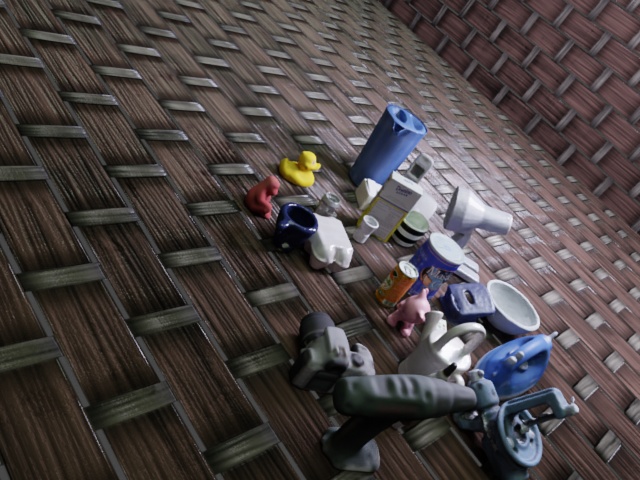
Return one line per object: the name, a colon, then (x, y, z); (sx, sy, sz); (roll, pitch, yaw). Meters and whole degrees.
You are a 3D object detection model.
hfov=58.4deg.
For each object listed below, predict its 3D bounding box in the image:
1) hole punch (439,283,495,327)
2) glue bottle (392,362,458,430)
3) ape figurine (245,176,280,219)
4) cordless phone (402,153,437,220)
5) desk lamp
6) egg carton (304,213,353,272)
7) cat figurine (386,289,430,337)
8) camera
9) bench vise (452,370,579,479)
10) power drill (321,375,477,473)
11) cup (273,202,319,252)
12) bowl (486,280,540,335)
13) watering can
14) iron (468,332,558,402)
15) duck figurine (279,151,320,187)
hole punch: (0.361, 0.157, 1.407); (0.101, 0.091, 0.108); (17, 37, -26)
glue bottle: (0.191, 0.273, 1.029); (0.037, 0.173, 0.078); (47, 35, 19)
ape figurine: (-0.124, -0.106, 1.308); (0.076, 0.092, 0.078); (32, 33, -4)
cordless phone: (0.285, -0.144, 1.637); (0.147, 0.185, 0.094); (37, 33, 3)
desk lamp: (0.404, -0.019, 1.557); (0.203, 0.213, 0.118); (31, 33, -6)
egg carton: (0.012, 0.005, 1.309); (0.107, 0.069, 0.150); (10, 40, -33)
cat figurine: (0.208, 0.149, 1.255); (0.067, 0.117, 0.128); (39, 33, 7)
camera: (0.021, 0.197, 1.042); (0.143, 0.100, 0.136); (16, 37, -26)
bench vise: (0.356, 0.324, 1.069); (0.207, 0.219, 0.122); (46, 34, 17)
power drill: (0.105, 0.283, 0.907); (0.230, 0.208, 0.075); (16, 37, -27)
cup: (-0.069, -0.016, 1.239); (0.091, 0.095, 0.118); (44, 34, 14)
bowl: (0.480, 0.188, 1.488); (0.168, 0.074, 0.167); (24, 34, -17)
watering can: (0.242, 0.219, 1.125); (0.101, 0.194, 0.172); (-6, 50, -45)
iron: (0.439, 0.274, 1.281); (0.259, 0.141, 0.118); (-9, 52, -47)
duck figurine: (-0.049, -0.195, 1.495); (0.105, 0.086, 0.077); (21, 35, -20)
